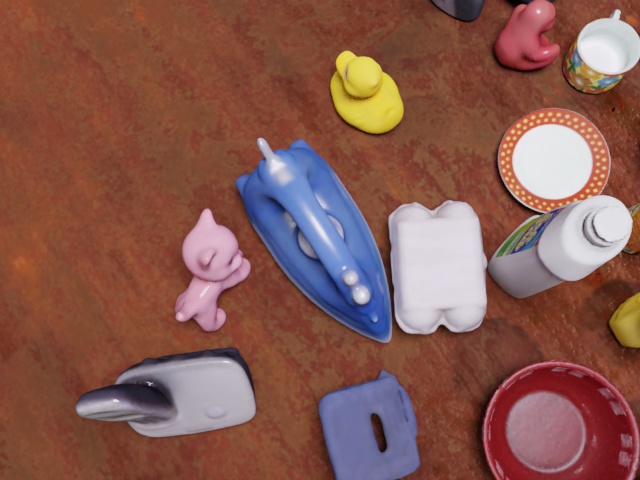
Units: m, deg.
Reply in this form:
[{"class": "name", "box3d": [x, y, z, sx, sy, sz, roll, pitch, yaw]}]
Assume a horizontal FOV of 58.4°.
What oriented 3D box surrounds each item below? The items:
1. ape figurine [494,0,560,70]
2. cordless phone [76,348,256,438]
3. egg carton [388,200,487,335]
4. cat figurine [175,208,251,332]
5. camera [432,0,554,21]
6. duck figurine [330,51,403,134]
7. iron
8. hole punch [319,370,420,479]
[{"class": "ape figurine", "box3d": [0.249, -0.248, 0.676, 0.076, 0.092, 0.078, -12, 80, 2]}, {"class": "cordless phone", "box3d": [-0.150, 0.162, 0.587, 0.147, 0.185, 0.094, -12, 80, 2]}, {"class": "egg carton", "box3d": [0.134, 0.030, 0.649, 0.107, 0.069, 0.150, -4, 80, 3]}, {"class": "cat figurine", "box3d": [-0.127, 0.036, 0.640, 0.067, 0.118, 0.128, 23, 83, 7]}, {"class": "camera", "box3d": [0.225, -0.332, 0.687, 0.136, 0.101, 0.143, 41, 85, 9]}, {"class": "duck figurine", "box3d": [0.056, -0.180, 0.680, 0.077, 0.086, 0.104, -42, 80, -3]}, {"class": "iron", "box3d": [0.006, 0.002, 0.625, 0.118, 0.141, 0.258, -34, 80, -2]}, {"class": "hole punch", "box3d": [0.054, 0.204, 0.615, 0.101, 0.091, 0.108, -16, 80, 1]}]
